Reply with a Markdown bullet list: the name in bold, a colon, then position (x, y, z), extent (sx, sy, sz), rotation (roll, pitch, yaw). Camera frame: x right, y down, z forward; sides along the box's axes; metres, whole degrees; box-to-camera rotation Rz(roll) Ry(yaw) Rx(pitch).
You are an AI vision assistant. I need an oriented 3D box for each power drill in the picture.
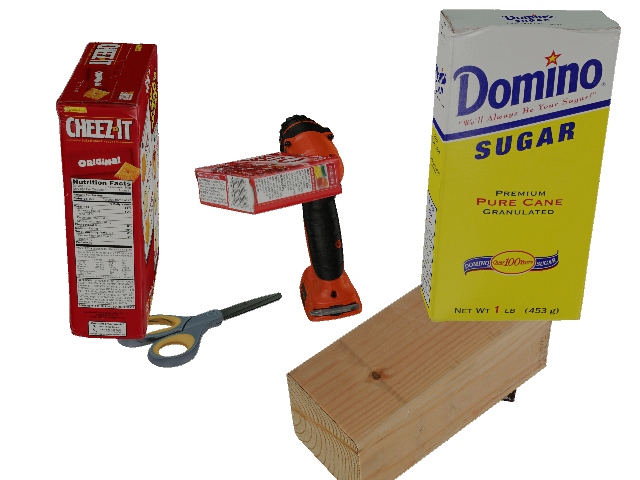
- **power drill**: position (-0.005, -0.026, 1.075), extent (0.057, 0.187, 0.184), rotation (-10, 20, -3)

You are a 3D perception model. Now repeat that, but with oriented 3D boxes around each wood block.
- **wood block**: position (0.083, 0.106, 0.873), extent (0.205, 0.090, 0.091), rotation (-31, 51, -22)

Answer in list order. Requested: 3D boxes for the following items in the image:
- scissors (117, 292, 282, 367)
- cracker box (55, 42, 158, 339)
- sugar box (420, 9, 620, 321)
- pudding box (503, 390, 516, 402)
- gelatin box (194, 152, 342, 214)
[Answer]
- **scissors**: position (-0.115, 0.095, 1.145), extent (0.201, 0.016, 0.096), rotation (-8, 31, -25)
- **cracker box**: position (-0.180, -0.046, 0.927), extent (0.072, 0.214, 0.164), rotation (1, 27, -4)
- **sugar box**: position (0.110, -0.040, 0.606), extent (0.093, 0.176, 0.048), rotation (-1, 27, -4)
- **pudding box**: position (0.163, 0.121, 1.162), extent (0.113, 0.090, 0.039), rotation (7, 23, 4)
- **gelatin box**: position (-0.039, -0.043, 0.767), extent (0.073, 0.030, 0.089), rotation (-14, 14, -29)
